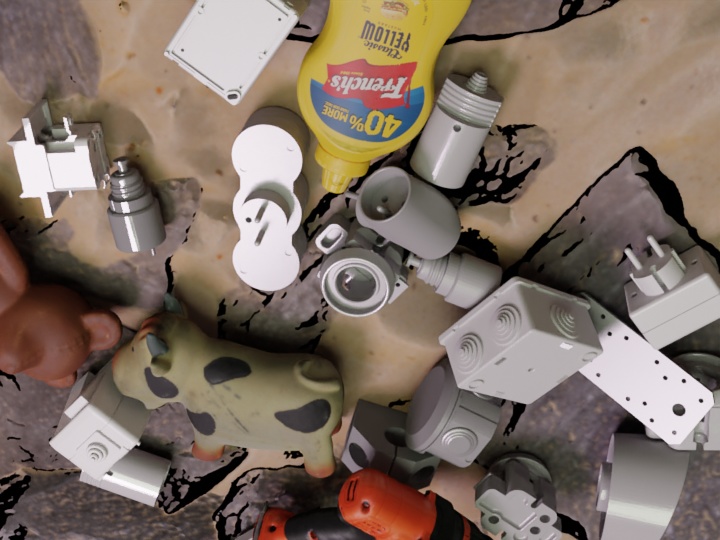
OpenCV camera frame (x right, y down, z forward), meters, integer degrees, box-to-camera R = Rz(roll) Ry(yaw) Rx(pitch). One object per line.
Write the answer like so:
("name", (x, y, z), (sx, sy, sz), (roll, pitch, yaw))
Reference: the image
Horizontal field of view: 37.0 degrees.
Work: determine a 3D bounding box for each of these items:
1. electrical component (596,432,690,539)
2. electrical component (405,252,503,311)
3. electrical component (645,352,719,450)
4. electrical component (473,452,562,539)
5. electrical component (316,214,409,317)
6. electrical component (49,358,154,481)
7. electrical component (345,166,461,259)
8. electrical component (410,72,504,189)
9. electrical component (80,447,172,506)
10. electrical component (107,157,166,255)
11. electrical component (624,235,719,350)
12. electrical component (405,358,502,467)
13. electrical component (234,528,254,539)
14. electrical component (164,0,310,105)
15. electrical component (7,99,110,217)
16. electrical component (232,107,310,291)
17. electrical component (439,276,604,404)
("electrical component", (0.227, 0.180, 0.875), (0.064, 0.099, 0.099), (8, 120, 11))
("electrical component", (0.073, 0.005, 0.829), (0.078, 0.040, 0.040), (21, 120, -4))
("electrical component", (0.267, 0.103, 0.849), (0.078, 0.058, 0.057), (-1, 122, 9))
("electrical component", (0.135, 0.193, 0.917), (0.078, 0.057, 0.058), (34, 118, -11))
("electrical component", (0.000, 0.000, 0.827), (0.078, 0.057, 0.058), (39, 117, -14))
("electrical component", (-0.216, 0.124, 0.904), (0.061, 0.096, 0.062), (41, 116, -15))
("electrical component", (0.024, -0.045, 0.797), (0.079, 0.043, 0.077), (18, 171, 38))
("electrical component", (0.071, -0.104, 0.767), (0.043, 0.043, 0.081), (21, 120, -4))
("electrical component", (-0.215, 0.178, 0.965), (0.081, 0.043, 0.043), (20, 120, -3))
("electrical component", (-0.176, -0.050, 0.833), (0.040, 0.040, 0.078), (-3, 118, 10))
("electrical component", (0.228, 0.007, 0.805), (0.066, 0.047, 0.076), (-32, 111, 23))
("electrical component", (0.074, 0.116, 0.870), (0.051, 0.080, 0.080), (27, 119, -13))
("electrical component", (-0.067, 0.332, 1.021), (0.105, 0.060, 0.186), (-33, 110, 23))
("electrical component", (-0.079, -0.173, 0.738), (0.062, 0.061, 0.096), (36, 116, -10))
("electrical component", (-0.227, -0.085, 0.819), (0.064, 0.042, 0.081), (-1, 120, 7))
("electrical component", (-0.069, -0.044, 0.802), (0.052, 0.073, 0.138), (6, 120, 4))
("electrical component", (0.124, 0.057, 0.820), (0.100, 0.048, 0.100), (17, 134, -37))
